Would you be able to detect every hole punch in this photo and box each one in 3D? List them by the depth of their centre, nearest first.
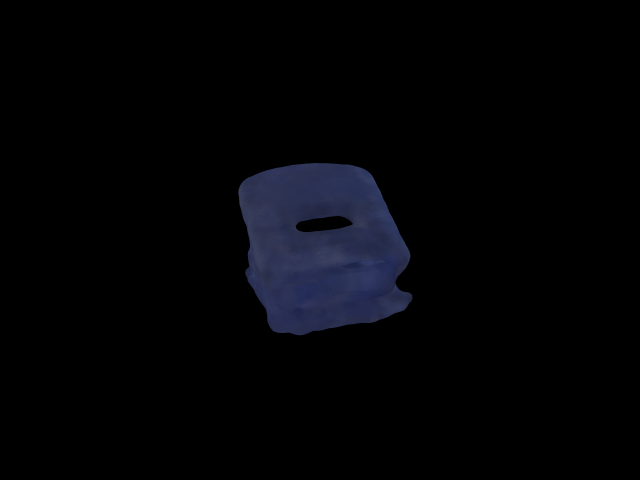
[{"bbox_3d":[0.004,0.001,0.400,0.109,0.091,0.101,-8,26,-17],"label":"hole punch"}]
